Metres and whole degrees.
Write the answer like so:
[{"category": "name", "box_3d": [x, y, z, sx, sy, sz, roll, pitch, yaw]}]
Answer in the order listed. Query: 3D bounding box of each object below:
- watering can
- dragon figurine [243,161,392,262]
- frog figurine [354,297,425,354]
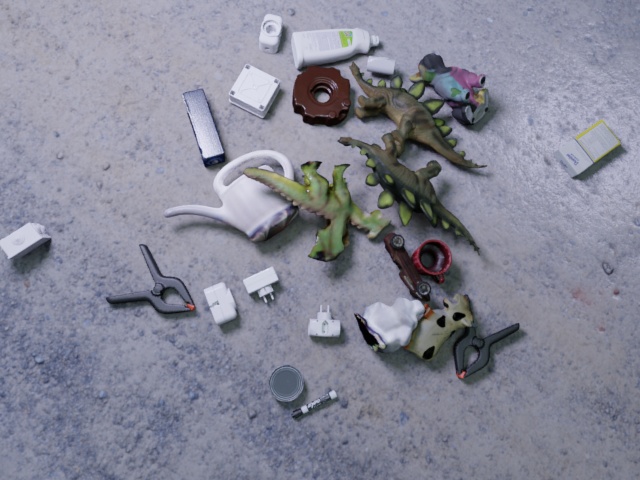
[{"category": "watering can", "box_3d": [-0.202, -0.088, 1.326, 0.350, 0.225, 0.103, -35, -6, -13]}, {"category": "dragon figurine", "box_3d": [0.004, -0.066, 1.303, 0.411, 0.245, 0.121, -3, -12, -30]}, {"category": "frog figurine", "box_3d": [0.183, 0.204, 1.298, 0.161, 0.120, 0.139, -28, 37, -22]}]
